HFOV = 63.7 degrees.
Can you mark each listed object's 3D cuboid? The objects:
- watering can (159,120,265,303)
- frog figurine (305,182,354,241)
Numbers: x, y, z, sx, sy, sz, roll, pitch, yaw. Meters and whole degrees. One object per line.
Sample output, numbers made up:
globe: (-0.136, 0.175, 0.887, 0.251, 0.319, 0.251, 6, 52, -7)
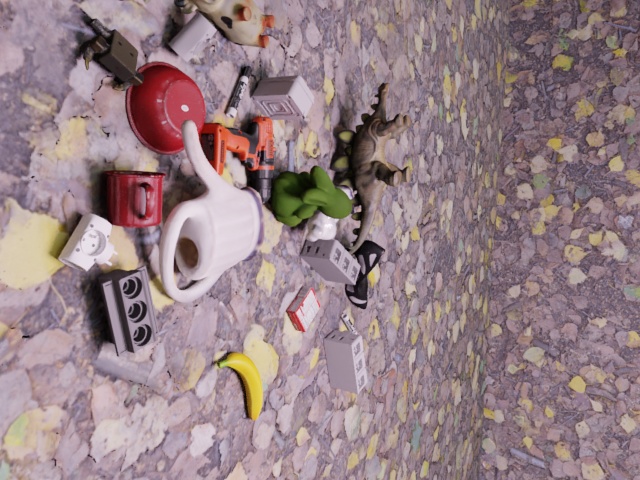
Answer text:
watering can: (-0.187, -0.049, 0.924, 0.226, 0.105, 0.342, -22, 131, -54)
frog figurine: (0.004, -0.063, 1.247, 0.162, 0.123, 0.135, -46, 174, -24)
